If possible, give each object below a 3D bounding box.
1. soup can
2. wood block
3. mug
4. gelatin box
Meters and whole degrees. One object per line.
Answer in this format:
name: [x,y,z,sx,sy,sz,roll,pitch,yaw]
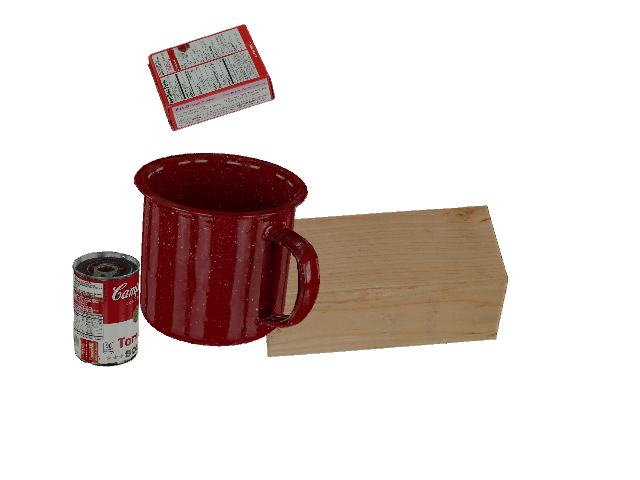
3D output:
soup can: [-0.223,0.071,1.110,0.068,0.102,0.068,4,21,-2]
wood block: [0.051,0.037,0.952,0.206,0.091,0.090,-4,-43,-4]
mug: [-0.048,0.009,0.582,0.117,0.081,0.093,22,28,32]
gelatin box: [-0.091,-0.134,0.876,0.089,0.073,0.030,-19,-41,-6]
